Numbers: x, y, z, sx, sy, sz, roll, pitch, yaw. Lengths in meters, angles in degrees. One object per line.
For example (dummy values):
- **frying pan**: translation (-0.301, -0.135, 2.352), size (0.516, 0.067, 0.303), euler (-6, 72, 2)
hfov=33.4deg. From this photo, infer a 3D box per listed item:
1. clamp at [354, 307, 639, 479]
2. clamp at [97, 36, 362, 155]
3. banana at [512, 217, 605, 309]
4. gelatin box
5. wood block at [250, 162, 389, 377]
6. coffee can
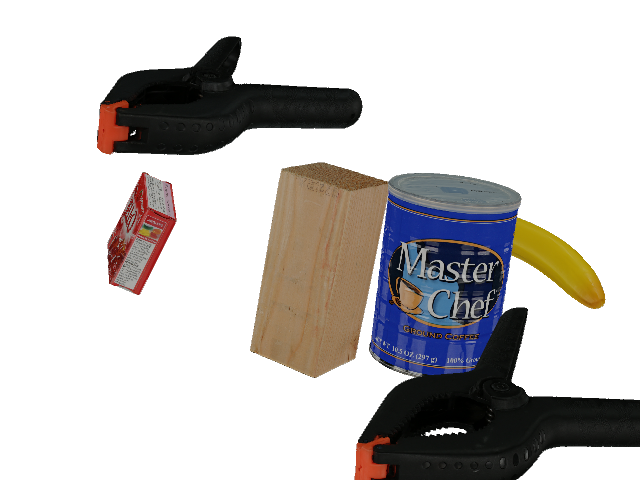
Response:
- **clamp**: translation (0.101, 0.096, 0.629), size (0.209, 0.036, 0.165), euler (-11, 25, -27)
- **clamp**: translation (-0.071, -0.090, 0.651), size (0.171, 0.039, 0.120), euler (-14, 31, -40)
- **banana**: translation (0.189, 0.010, 1.029), size (0.198, 0.069, 0.037), euler (20, -28, 27)
- **gelatin box**: translation (-0.150, -0.008, 0.887), size (0.030, 0.073, 0.089), euler (23, 17, -20)
- **wood block**: translation (-0.002, 0.028, 1.151), size (0.090, 0.206, 0.090), euler (19, 18, 27)
- **coffee can**: translation (0.096, 0.026, 0.840), size (0.103, 0.140, 0.103), euler (5, 16, -2)
